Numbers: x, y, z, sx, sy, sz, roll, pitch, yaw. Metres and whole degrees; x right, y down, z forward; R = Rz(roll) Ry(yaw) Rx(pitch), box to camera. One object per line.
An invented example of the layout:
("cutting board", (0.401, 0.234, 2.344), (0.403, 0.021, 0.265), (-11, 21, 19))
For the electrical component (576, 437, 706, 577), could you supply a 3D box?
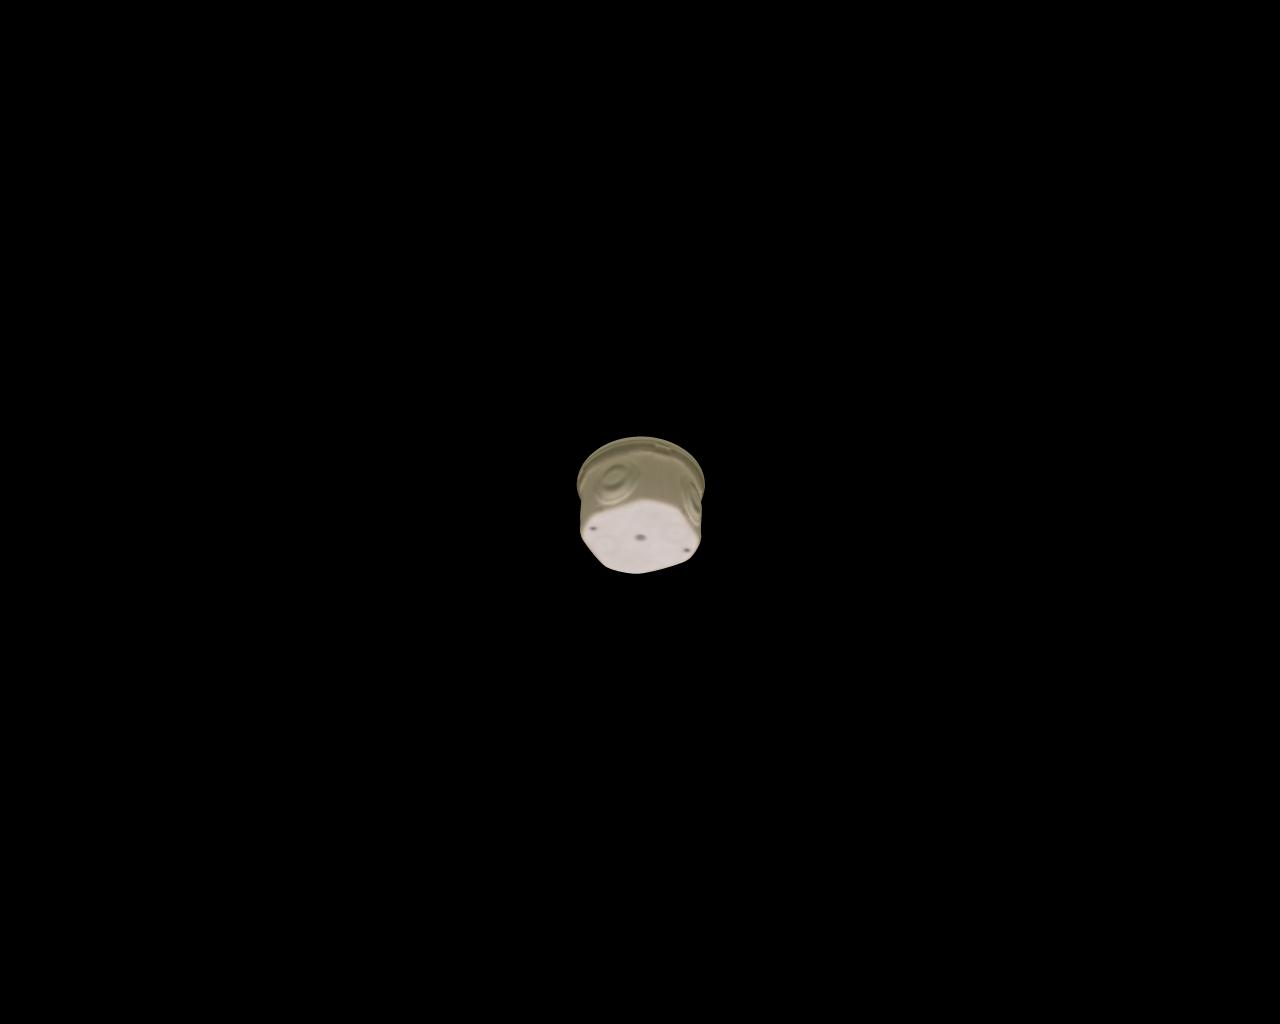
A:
("electrical component", (0.001, -0.003, 0.650), (0.080, 0.051, 0.080), (0, -41, 0))
